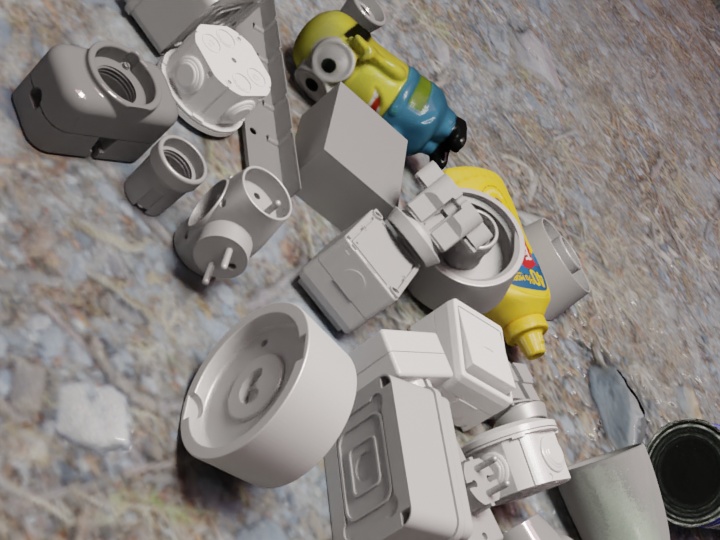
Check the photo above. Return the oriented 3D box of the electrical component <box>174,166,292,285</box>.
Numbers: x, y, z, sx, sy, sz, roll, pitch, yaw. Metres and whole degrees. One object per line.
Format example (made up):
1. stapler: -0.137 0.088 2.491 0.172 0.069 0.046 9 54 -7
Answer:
1. electrical component: -0.090 -0.021 0.724 0.044 0.077 0.079 39 35 -22

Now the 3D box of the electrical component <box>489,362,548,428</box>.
1. electrical component: 0.127 0.111 0.908 0.066 0.048 0.055 12 43 -47

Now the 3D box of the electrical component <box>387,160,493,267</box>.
1. electrical component: 0.060 -0.039 0.865 0.078 0.057 0.058 52 -1 0

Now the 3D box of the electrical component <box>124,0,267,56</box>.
1. electrical component: -0.128 -0.226 0.869 0.057 0.078 0.113 55 32 -3

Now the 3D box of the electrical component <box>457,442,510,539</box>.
1. electrical component: 0.073 0.157 0.764 0.047 0.076 0.083 -2 61 -53

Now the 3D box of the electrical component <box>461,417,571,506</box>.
1. electrical component: 0.119 0.148 0.830 0.080 0.080 0.051 6 60 -50

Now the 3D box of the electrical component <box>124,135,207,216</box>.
1. electrical component: -0.134 -0.064 0.737 0.040 0.046 0.040 33 37 -29

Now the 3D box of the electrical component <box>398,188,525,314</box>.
1. electrical component: 0.090 -0.020 0.927 0.108 0.060 0.108 8 59 -13

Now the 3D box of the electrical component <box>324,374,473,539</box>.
1. electrical component: 0.024 0.137 0.718 0.057 0.078 0.113 23 43 -35

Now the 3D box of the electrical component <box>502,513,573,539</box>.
1. electrical component: 0.145 0.225 0.818 0.079 0.044 0.077 -9 63 -53

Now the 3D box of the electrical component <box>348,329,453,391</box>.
1. electrical component: 0.035 0.089 0.805 0.066 0.047 0.076 7 53 -47

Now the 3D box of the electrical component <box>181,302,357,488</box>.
1. electrical component: -0.050 0.081 0.655 0.060 0.108 0.108 40 34 -31

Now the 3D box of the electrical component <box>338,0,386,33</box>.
1. electrical component: -0.009 -0.242 1.060 0.045 0.055 0.045 33 37 -29

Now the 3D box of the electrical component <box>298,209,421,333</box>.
1. electrical component: 0.000 0.000 0.842 0.061 0.061 0.096 51 24 -4

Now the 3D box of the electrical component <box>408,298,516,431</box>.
1. electrical component: 0.083 0.070 0.874 0.062 0.061 0.096 31 38 -31

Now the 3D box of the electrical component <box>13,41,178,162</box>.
1. electrical component: -0.173 -0.113 0.721 0.095 0.059 0.053 1 59 -52

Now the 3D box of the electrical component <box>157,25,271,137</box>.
1. electrical component: -0.114 -0.149 0.840 0.080 0.051 0.080 33 38 -30

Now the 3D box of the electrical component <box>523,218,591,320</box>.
1. electrical component: 0.189 -0.002 1.099 0.099 0.064 0.099 48 20 -24
